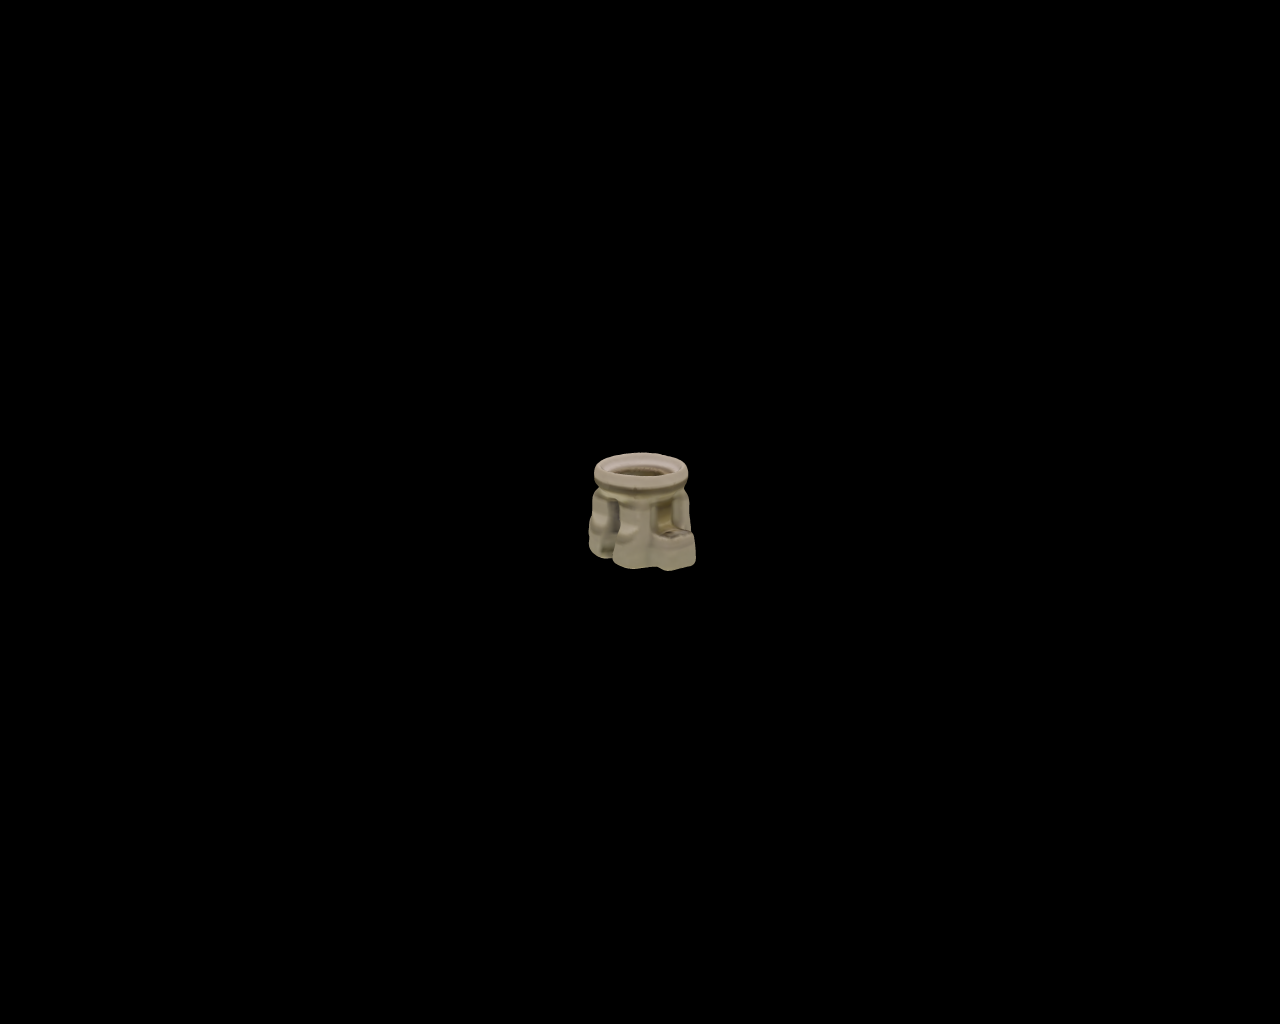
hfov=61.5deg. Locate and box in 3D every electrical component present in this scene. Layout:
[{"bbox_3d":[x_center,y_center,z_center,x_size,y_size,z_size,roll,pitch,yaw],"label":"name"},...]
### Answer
[{"bbox_3d":[0.001,-0.003,0.650,0.058,0.056,0.078,-14,22,-38],"label":"electrical component"}]
